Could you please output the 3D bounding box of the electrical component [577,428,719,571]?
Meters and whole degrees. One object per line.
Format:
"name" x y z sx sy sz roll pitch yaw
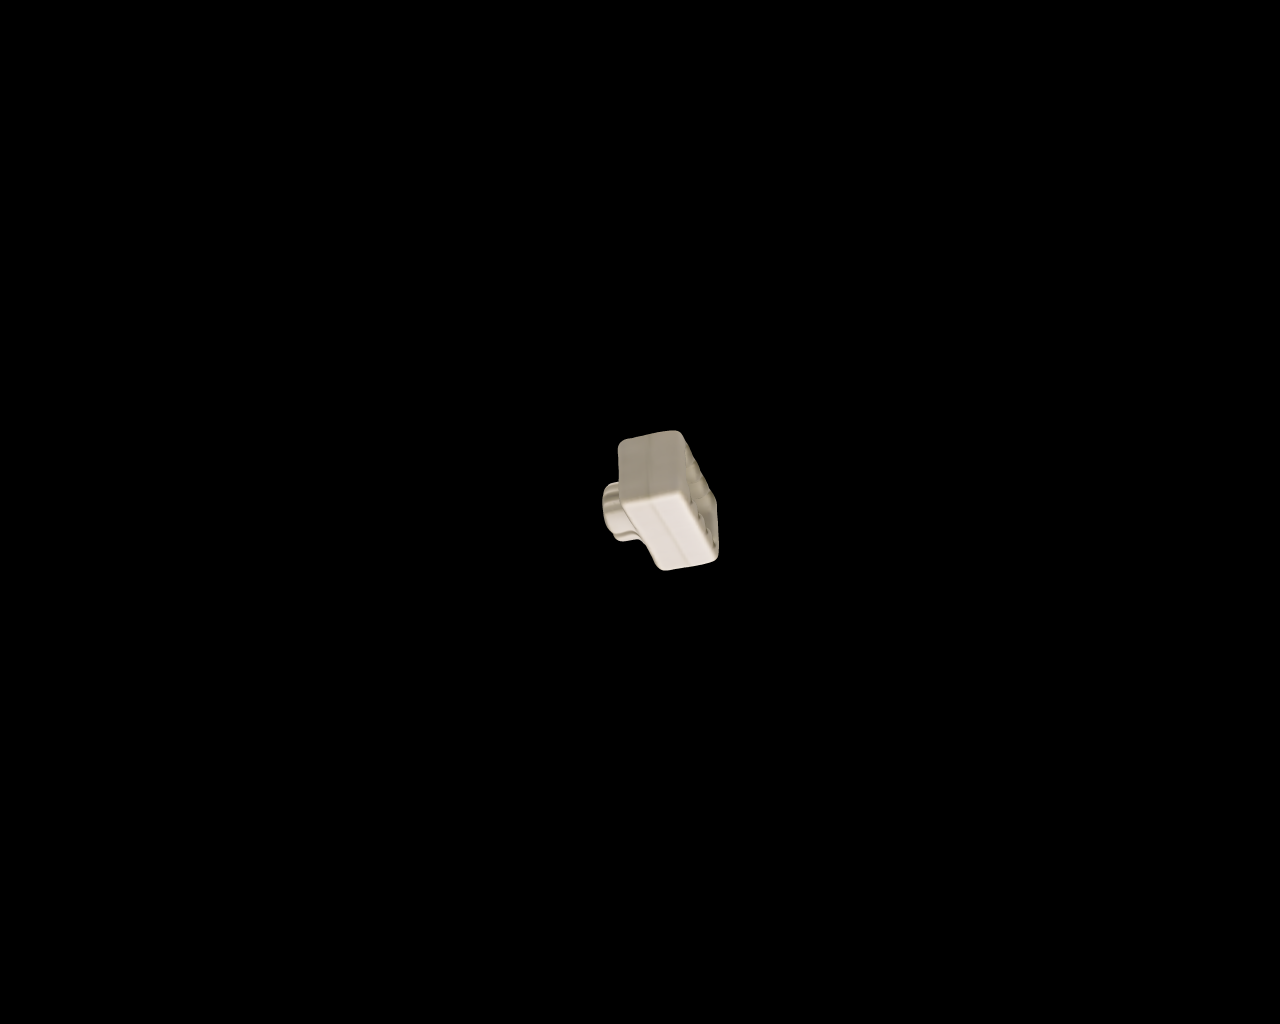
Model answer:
"electrical component" 0.001 -0.003 0.650 0.076 0.047 0.083 -10 -34 15
